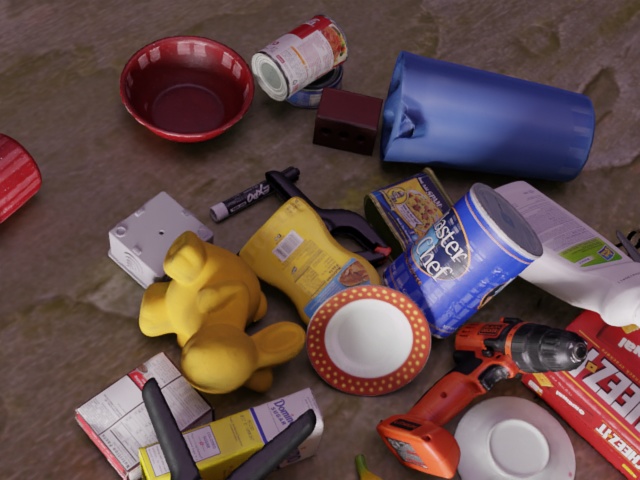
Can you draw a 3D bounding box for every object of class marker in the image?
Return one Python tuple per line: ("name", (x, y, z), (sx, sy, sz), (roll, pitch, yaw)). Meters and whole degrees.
("marker", (-0.074, -0.056, 1.254), (0.121, 0.020, 0.020), (-29, 65, -23))

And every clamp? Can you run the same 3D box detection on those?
("clamp", (-0.088, 0.226, 0.949), (0.164, 0.036, 0.210), (5, 58, -2))
("clamp", (-0.008, 0.001, 1.214), (0.171, 0.039, 0.120), (24, 73, 7))

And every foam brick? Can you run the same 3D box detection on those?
("foam brick", (0.033, -0.146, 1.305), (0.078, 0.053, 0.051), (12, 57, 2))

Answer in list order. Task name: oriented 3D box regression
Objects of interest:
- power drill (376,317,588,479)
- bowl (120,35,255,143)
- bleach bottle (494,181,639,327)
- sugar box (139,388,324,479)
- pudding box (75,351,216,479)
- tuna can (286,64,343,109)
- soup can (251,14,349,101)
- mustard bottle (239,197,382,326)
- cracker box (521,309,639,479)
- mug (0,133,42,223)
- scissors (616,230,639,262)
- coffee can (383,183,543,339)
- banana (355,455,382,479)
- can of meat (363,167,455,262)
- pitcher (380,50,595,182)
("power drill", (0.159, 0.152, 1.066), (0.187, 0.185, 0.057), (-41, 104, -23))
("bowl", (-0.161, -0.173, 1.298), (0.162, 0.055, 0.162), (3, 57, -5))
("bleach bottle", (0.268, 0.025, 1.159), (0.102, 0.068, 0.251), (-24, 40, -21))
("sugar box", (-0.085, 0.207, 1.038), (0.176, 0.093, 0.048), (-16, 61, -16))
("pudding box", (-0.176, 0.178, 1.079), (0.113, 0.039, 0.090), (-35, 67, -23))
("tuna can", (-0.014, -0.210, 1.352), (0.086, 0.034, 0.086), (3, 57, -4))
("soup can", (-0.024, -0.221, 1.296), (0.102, 0.068, 0.068), (-36, 68, -25))
("mustard bottle", (0.010, 0.049, 1.156), (0.191, 0.058, 0.096), (44, 88, 4))
("cracker box", (0.352, 0.129, 1.151), (0.213, 0.072, 0.164), (-37, 67, -25))
("mug", (-0.374, -0.066, 1.194), (0.117, 0.093, 0.081), (5, 41, 41))
("scissors", (0.364, 0.080, 1.130), (0.096, 0.016, 0.202), (-37, 68, -24))
("coffee can", (0.151, 0.023, 1.138), (0.102, 0.140, 0.103), (37, 24, -20))
("banana", (0.120, 0.270, 1.053), (0.198, 0.037, 0.069), (19, 58, 6))
("can of meat", (0.109, -0.023, 1.232), (0.083, 0.057, 0.102), (-22, 61, -17))
("pitcher", (0.197, -0.146, 1.290), (0.242, 0.145, 0.149), (10, 69, -5))
